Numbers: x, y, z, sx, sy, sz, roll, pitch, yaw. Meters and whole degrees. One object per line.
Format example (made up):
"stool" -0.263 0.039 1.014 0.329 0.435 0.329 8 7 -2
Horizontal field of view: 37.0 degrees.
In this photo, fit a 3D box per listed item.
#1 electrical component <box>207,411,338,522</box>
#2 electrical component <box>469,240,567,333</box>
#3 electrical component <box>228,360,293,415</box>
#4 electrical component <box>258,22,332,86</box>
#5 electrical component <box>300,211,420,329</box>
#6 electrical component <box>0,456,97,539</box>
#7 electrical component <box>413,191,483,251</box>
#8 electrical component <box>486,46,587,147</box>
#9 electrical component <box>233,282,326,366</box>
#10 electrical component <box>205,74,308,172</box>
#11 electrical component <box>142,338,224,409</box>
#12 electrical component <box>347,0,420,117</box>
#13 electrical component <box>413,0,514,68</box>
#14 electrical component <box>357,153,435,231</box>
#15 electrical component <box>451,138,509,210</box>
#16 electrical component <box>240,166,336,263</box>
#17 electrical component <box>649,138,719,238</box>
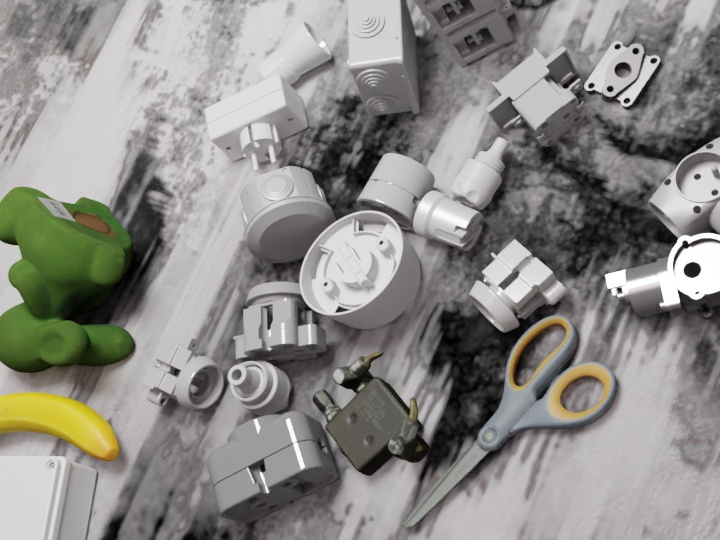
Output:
"electrical component" -0.073 0.157 0.873 0.095 0.054 0.059 -29 59 13
"electrical component" 0.119 0.015 0.841 0.055 0.048 0.066 -42 57 -4
"electrical component" -0.087 0.096 0.901 0.043 0.062 0.043 -10 65 23
"electrical component" -0.065 -0.200 1.028 0.065 0.044 0.044 -37 57 14
"electrical component" 0.000 0.000 0.896 0.099 0.064 0.099 -10 65 23
"electrical component" -0.301 0.224 0.959 0.109 0.056 0.108 -5 67 25
"electrical component" 0.074 -0.040 0.891 0.046 0.040 0.040 24 82 27
"electrical component" 0.150 -0.141 0.893 0.081 0.042 0.063 -39 59 8
"electrical component" -0.069 0.045 0.917 0.078 0.058 0.057 -13 67 22
"electrical component" -0.095 -0.127 1.008 0.083 0.047 0.075 -22 61 17
"electrical component" -0.153 0.094 0.946 0.055 0.048 0.066 18 78 39
"electrical component" 0.020 -0.193 0.948 0.048 0.099 0.099 -6 66 11
"electrical component" 0.075 -0.256 0.914 0.062 0.150 0.089 -25 60 17
"electrical component" 0.032 -0.067 0.915 0.055 0.055 0.047 18 75 32
"electrical component" 0.104 -0.082 0.896 0.035 0.035 0.061 28 81 33
"electrical component" -0.065 -0.047 0.941 0.080 0.080 0.051 -30 54 13
"electrical component" 0.269 -0.049 0.792 0.077 0.044 0.079 -41 57 6
